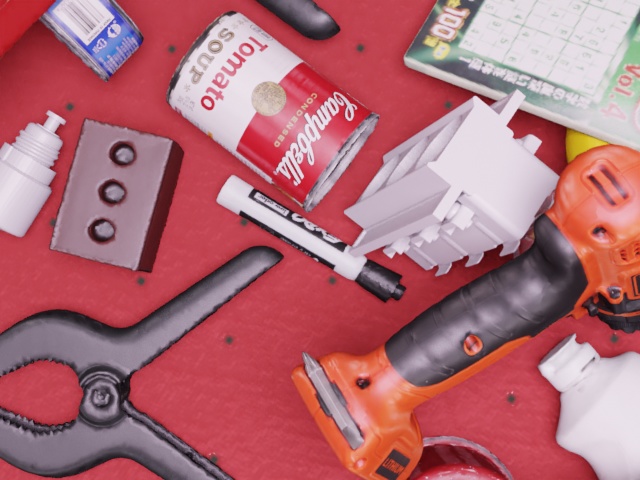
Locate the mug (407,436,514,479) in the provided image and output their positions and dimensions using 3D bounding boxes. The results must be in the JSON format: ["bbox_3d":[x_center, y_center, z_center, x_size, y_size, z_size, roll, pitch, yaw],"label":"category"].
[{"bbox_3d":[0.082,0.162,0.575,0.117,0.081,0.093,25,86,2],"label":"mug"}]

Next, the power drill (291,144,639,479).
[{"bbox_3d":[0.089,0.045,0.515,0.187,0.184,0.057,-37,62,4],"label":"power drill"}]

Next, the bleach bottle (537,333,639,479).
[{"bbox_3d":[0.210,0.159,0.585,0.102,0.068,0.251,-42,85,-4],"label":"bleach bottle"}]

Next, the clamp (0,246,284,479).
[{"bbox_3d":[-0.115,0.096,0.605,0.210,0.036,0.164,-8,88,0],"label":"clamp"}]

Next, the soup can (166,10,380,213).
[{"bbox_3d":[-0.027,-0.073,0.600,0.102,0.068,0.068,37,87,4],"label":"soup can"}]

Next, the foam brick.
[{"bbox_3d":[-0.113,-0.024,0.605,0.053,0.051,0.078,14,86,1],"label":"foam brick"}]

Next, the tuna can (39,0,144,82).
[{"bbox_3d":[-0.139,-0.130,0.596,0.086,0.086,0.034,43,86,3],"label":"tuna can"}]

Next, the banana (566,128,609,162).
[{"bbox_3d":[0.188,-0.090,0.603,0.070,0.037,0.197,23,70,20],"label":"banana"}]

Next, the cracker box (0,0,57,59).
[{"bbox_3d":[-0.233,-0.164,0.558,0.164,0.072,0.214,-48,56,-5],"label":"cracker box"}]

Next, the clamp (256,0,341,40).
[{"bbox_3d":[-0.058,-0.174,0.621,0.171,0.039,0.120,-1,77,6],"label":"clamp"}]

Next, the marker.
[{"bbox_3d":[-0.004,0.001,0.619,0.121,0.020,0.020,31,87,2],"label":"marker"}]

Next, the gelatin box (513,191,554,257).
[{"bbox_3d":[0.155,0.000,0.612,0.089,0.030,0.073,-8,86,0],"label":"gelatin box"}]
